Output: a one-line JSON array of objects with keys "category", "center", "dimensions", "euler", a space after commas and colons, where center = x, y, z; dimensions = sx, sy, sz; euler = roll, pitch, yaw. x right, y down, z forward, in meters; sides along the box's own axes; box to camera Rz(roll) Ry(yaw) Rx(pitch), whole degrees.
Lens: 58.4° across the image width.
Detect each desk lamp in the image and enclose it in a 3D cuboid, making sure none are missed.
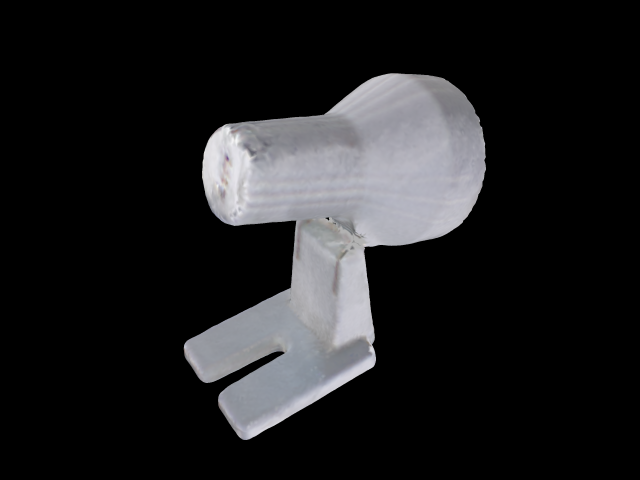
[{"category": "desk lamp", "center": [0.004, 0.001, 0.400], "dimensions": [0.204, 0.214, 0.117], "euler": [-25, 45, -28]}]
